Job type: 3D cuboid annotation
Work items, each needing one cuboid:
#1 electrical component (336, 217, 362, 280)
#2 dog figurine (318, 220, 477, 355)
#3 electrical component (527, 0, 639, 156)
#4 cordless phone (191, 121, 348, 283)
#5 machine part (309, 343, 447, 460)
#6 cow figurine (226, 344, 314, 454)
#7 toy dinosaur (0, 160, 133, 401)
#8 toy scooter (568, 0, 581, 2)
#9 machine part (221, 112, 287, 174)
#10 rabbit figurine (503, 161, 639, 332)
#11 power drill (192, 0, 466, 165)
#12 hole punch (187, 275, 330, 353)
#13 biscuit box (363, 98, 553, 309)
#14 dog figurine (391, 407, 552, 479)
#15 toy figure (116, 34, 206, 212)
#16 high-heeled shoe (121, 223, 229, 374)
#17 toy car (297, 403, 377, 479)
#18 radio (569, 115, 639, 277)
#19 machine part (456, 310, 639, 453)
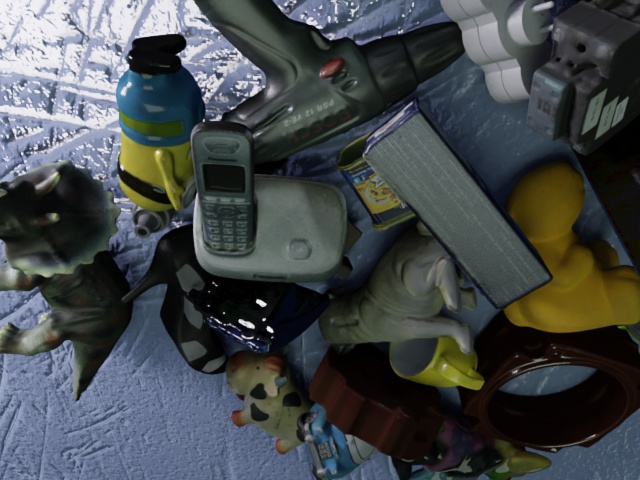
[{"bbox_3d":[0.000,-0.002,0.609,0.102,0.045,0.078,35,92,-11],"label":"electrical component"},{"bbox_3d":[0.070,0.052,0.614,0.191,0.121,0.172,-6,110,23],"label":"dog figurine"},{"bbox_3d":[0.228,-0.138,0.429,0.134,0.058,0.114,-34,143,-12],"label":"electrical component"},{"bbox_3d":[-0.043,-0.040,0.484,0.147,0.089,0.184,4,148,-3],"label":"cordless phone"},{"bbox_3d":[0.073,0.191,0.676,0.179,0.179,0.056,21,103,-11],"label":"machine part"},{"bbox_3d":[-0.062,0.224,0.769,0.127,0.085,0.194,-29,123,22],"label":"cow figurine"},{"bbox_3d":[-0.302,0.062,0.654,0.192,0.131,0.404,-4,133,9],"label":"toy dinosaur"},{"bbox_3d":[0.196,-0.268,0.366,0.135,0.075,0.183,20,130,-22],"label":"toy scooter"},{"bbox_3d":[-0.081,-0.068,0.577,0.084,0.039,0.138,8,126,-12],"label":"machine part"},{"bbox_3d":[0.240,0.002,0.572,0.162,0.122,0.173,-9,113,23],"label":"rabbit figurine"},{"bbox_3d":[-0.014,-0.183,0.459,0.232,0.086,0.207,-31,126,15],"label":"power drill"},{"bbox_3d":[-0.065,0.068,0.609,0.142,0.116,0.092,21,155,35],"label":"hole punch"},{"bbox_3d":[0.126,-0.029,0.487,0.063,0.059,0.202,-36,105,22],"label":"biscuit box"},{"bbox_3d":[0.216,0.294,0.788,0.219,0.108,0.191,-12,123,8],"label":"dog figurine"},{"bbox_3d":[-0.158,-0.107,0.526,0.089,0.082,0.180,21,137,14],"label":"toy figure"},{"bbox_3d":[-0.141,0.079,0.694,0.145,0.086,0.248,-38,139,-4],"label":"high-heeled shoe"},{"bbox_3d":[0.042,0.250,0.723,0.103,0.161,0.109,-21,83,17],"label":"toy car"},{"bbox_3d":[0.299,-0.012,0.463,0.073,0.230,0.131,-30,123,29],"label":"radio"},{"bbox_3d":[0.300,0.187,0.707,0.201,0.087,0.200,17,127,-10],"label":"machine part"}]
